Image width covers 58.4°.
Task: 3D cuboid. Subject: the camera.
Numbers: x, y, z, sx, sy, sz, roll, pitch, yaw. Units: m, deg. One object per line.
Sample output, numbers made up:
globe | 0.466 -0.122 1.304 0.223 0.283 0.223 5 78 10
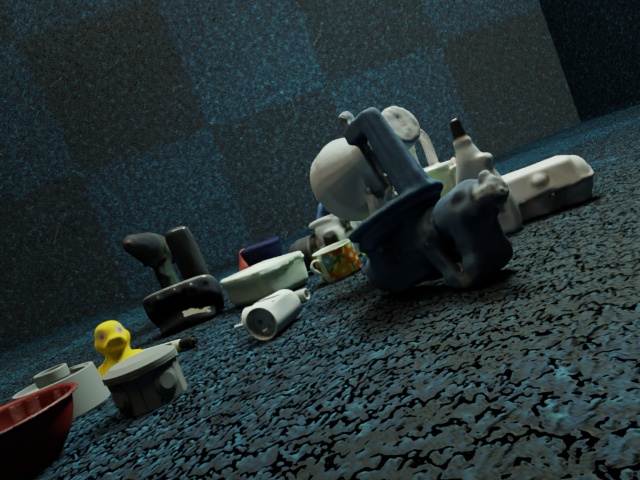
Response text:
camera | 0.011 0.004 1.175 0.136 0.101 0.143 -20 4 23

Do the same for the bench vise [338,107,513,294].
bench vise | 0.107 -0.056 0.620 0.206 0.220 0.122 -18 5 36

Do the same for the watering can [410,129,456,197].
watering can | 0.197 -0.110 1.067 0.172 0.194 0.101 -20 4 18

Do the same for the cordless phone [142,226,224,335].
cordless phone | -0.279 0.077 1.108 0.147 0.185 0.094 -22 4 -5

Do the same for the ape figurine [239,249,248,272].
ape figurine | -0.162 0.063 1.354 0.076 0.092 0.077 -22 4 -13

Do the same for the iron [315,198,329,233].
iron | 0.063 -0.050 1.335 0.119 0.141 0.257 -23 4 -25

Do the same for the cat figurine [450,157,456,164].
cat figurine | 0.286 -0.110 1.141 0.067 0.118 0.127 -24 5 -33

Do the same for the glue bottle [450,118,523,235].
glue bottle | 0.215 -0.086 0.790 0.078 0.173 0.037 -19 5 30

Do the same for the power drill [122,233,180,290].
power drill | -0.345 0.079 1.261 0.075 0.208 0.229 -21 4 3

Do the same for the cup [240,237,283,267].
cup | -0.121 0.051 1.275 0.092 0.095 0.117 -22 4 -15

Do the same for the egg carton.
egg carton | 0.319 -0.074 0.841 0.150 0.069 0.107 -20 4 14

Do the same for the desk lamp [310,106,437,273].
desk lamp | 0.095 -0.060 0.776 0.118 0.213 0.202 -24 5 -33

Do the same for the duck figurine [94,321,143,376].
duck figurine | -0.287 0.155 0.807 0.078 0.086 0.104 -23 5 -27
